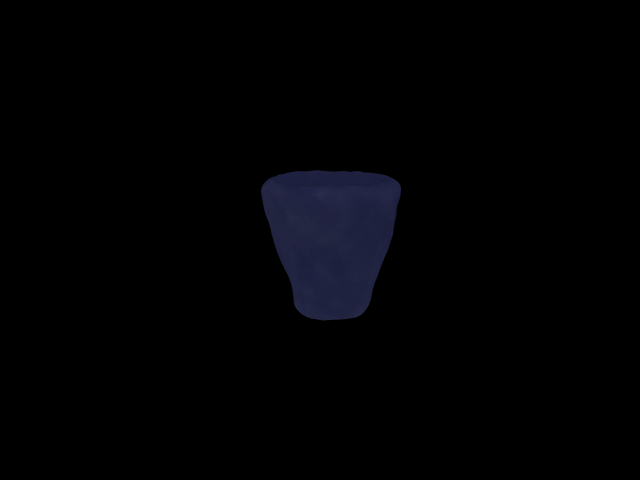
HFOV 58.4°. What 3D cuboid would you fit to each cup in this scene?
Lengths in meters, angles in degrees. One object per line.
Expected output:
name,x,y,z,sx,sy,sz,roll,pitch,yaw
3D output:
cup,0.004,0.001,0.400,0.092,0.095,0.117,-4,14,-15
